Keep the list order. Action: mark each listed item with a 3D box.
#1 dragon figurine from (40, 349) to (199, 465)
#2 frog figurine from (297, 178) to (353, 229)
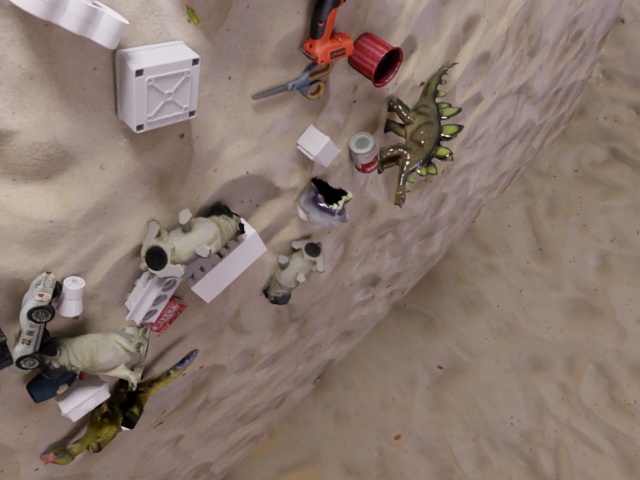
[{"bbox_3d":[-0.489,0.426,1.297,0.415,0.123,0.238,-30,168,-32],"label":"dragon figurine"},{"bbox_3d":[0.004,-0.067,1.339,0.137,0.125,0.156,4,142,-20],"label":"frog figurine"}]
